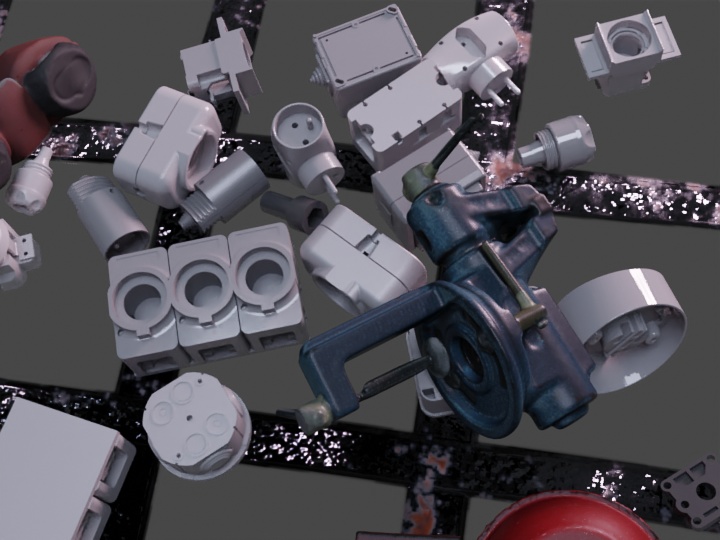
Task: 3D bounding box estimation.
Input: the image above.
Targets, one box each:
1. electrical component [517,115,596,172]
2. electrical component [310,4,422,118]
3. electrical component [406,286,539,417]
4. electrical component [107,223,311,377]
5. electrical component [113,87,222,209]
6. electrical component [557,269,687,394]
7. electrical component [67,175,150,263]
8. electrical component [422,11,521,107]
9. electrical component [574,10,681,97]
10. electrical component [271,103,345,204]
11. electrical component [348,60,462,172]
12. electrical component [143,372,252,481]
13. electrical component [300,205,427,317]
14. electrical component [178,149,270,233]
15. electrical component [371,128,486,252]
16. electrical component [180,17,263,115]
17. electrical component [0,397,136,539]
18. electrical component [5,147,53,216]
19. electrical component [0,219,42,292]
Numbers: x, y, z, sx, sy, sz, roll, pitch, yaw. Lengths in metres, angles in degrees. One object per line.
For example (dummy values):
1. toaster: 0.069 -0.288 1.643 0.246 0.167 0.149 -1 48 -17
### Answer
1. electrical component: 0.166 -0.104 0.916 0.062 0.043 0.043 -18 67 -1
2. electrical component: 0.002 -0.179 0.953 0.096 0.061 0.061 -22 67 -3
3. electrical component: 0.097 0.066 0.846 0.113 0.057 0.078 -12 68 1
4. electrical component: -0.124 0.024 0.882 0.150 0.061 0.089 -12 67 1
5. electrical component: -0.164 -0.105 0.942 0.059 0.053 0.095 22 72 14
6. electrical component: 0.199 0.045 0.825 0.099 0.099 0.064 -15 61 -1
7. electrical component: -0.221 -0.050 0.931 0.043 0.043 0.081 -33 69 -8
8. electrical component: 0.108 -0.178 0.951 0.077 0.043 0.079 -36 72 -10
9. electrical component: 0.229 -0.185 0.931 0.081 0.063 0.042 -14 68 0
10. electrical component: -0.039 -0.090 0.912 0.043 0.077 0.079 -30 69 -7
11. electrical component: 0.040 -0.129 0.931 0.089 0.055 0.050 -35 69 -9
12. electrical component: -0.129 0.123 0.848 0.080 0.051 0.080 -2 68 5
13. electrical component: 0.000 0.000 0.884 0.095 0.053 0.059 36 76 18
14. electrical component: -0.122 -0.063 0.927 0.081 0.043 0.043 -40 70 -11
15. electrical component: 0.066 -0.067 0.900 0.096 0.061 0.061 -32 69 -8
16. electrical component: -0.128 -0.182 0.977 0.064 0.042 0.081 -15 67 1
17. electrical component: -0.246 0.187 0.828 0.089 0.061 0.150 16 70 12
18. electrical component: -0.290 -0.081 0.956 0.035 0.035 0.061 12 67 10
19. electrical component: -0.321 -0.015 0.920 0.078 0.057 0.058 -14 67 0
